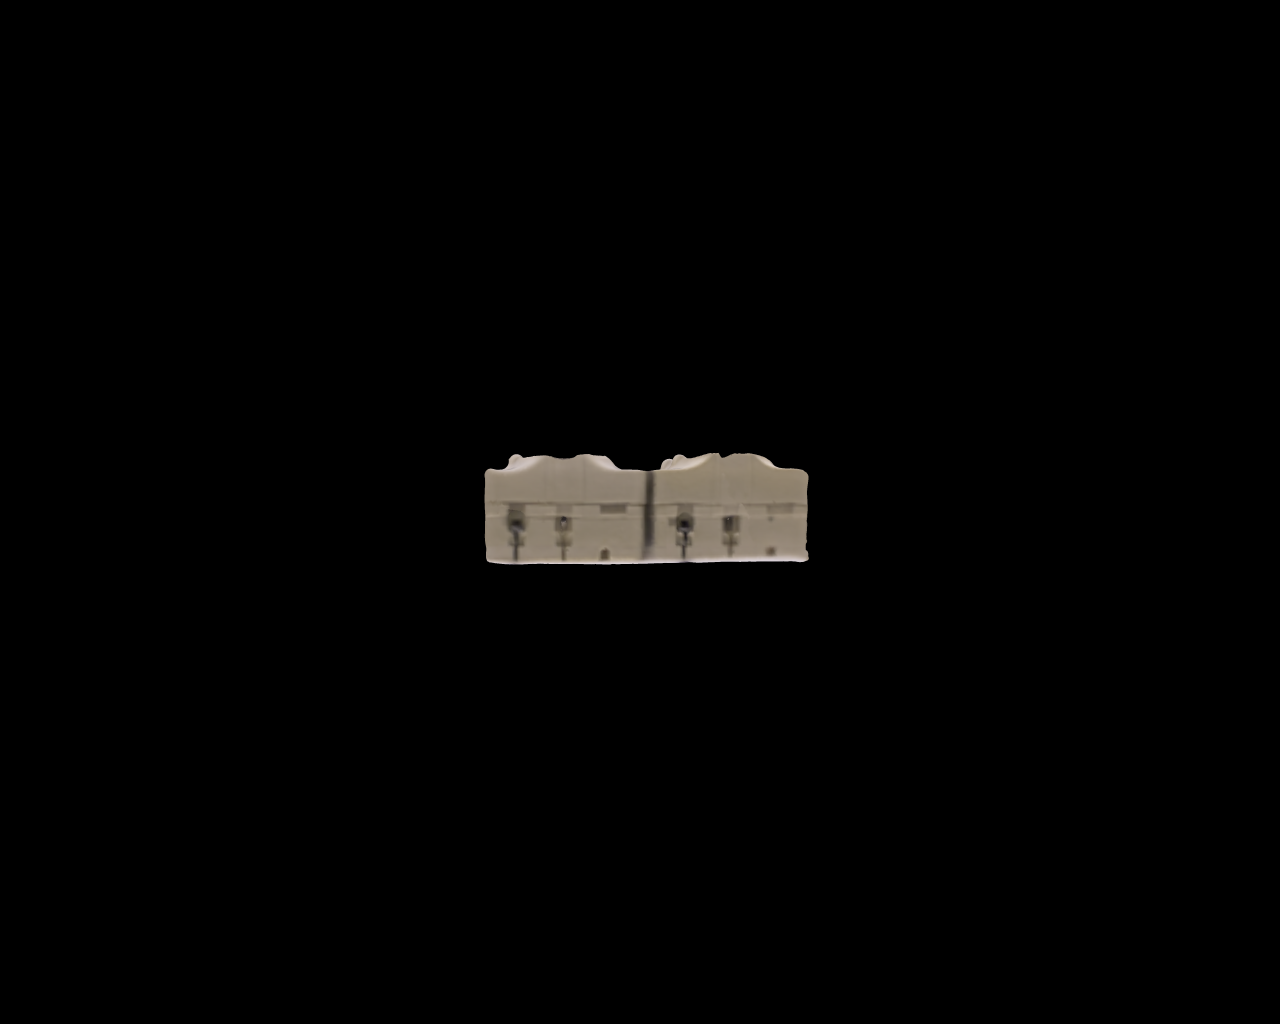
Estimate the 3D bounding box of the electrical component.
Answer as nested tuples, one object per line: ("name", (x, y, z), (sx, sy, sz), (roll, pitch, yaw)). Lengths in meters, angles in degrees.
("electrical component", (0.001, -0.003, 0.650), (0.186, 0.060, 0.105), (0, 0, -4))
